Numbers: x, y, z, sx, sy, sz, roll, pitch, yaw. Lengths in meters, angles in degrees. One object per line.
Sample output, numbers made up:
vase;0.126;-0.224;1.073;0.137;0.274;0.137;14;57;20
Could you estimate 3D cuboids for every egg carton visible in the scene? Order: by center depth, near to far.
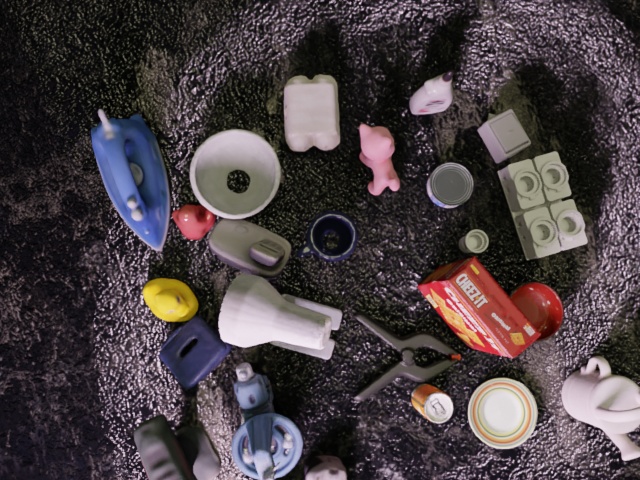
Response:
egg carton;-0.017;-0.244;1.101;0.107;0.069;0.150;-3;84;-3

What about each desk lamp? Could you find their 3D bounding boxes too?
desk lamp;-0.060;0.137;0.986;0.203;0.213;0.118;15;83;-1

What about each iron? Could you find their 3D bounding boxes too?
iron;-0.341;-0.108;1.033;0.118;0.141;0.258;-19;85;-5

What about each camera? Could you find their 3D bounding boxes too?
camera;-0.025;0.464;1.010;0.137;0.100;0.143;4;84;-2

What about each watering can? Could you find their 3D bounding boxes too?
watering can;0.522;0.295;1.010;0.101;0.194;0.173;-36;87;-6

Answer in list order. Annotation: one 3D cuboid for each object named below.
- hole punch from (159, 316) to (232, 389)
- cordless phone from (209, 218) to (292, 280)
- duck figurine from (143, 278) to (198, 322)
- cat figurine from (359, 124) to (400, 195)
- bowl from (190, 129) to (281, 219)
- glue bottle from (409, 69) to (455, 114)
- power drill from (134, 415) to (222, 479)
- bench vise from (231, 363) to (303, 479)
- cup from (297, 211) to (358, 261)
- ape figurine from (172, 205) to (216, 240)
hole punch;-0.229;0.201;1.032;0.101;0.091;0.109;42;84;2
cordless phone;-0.126;0.009;1.010;0.147;0.185;0.094;22;83;0
duck figurine;-0.277;0.109;1.042;0.104;0.086;0.077;30;83;1
cat figurine;0.115;-0.157;1.075;0.067;0.117;0.128;-18;85;-4
bowl;-0.156;-0.119;1.078;0.167;0.074;0.167;0;84;-3
glue bottle;0.219;-0.279;1.065;0.078;0.173;0.037;-11;84;-4
power drill;-0.223;0.393;0.952;0.075;0.208;0.229;-30;86;-5
bench vise;-0.111;0.321;0.960;0.121;0.219;0.207;-36;87;-6
cup;0.010;0.004;1.064;0.118;0.095;0.092;-30;86;-6
ape figurine;-0.236;-0.041;1.057;0.078;0.092;0.076;17;83;-1
